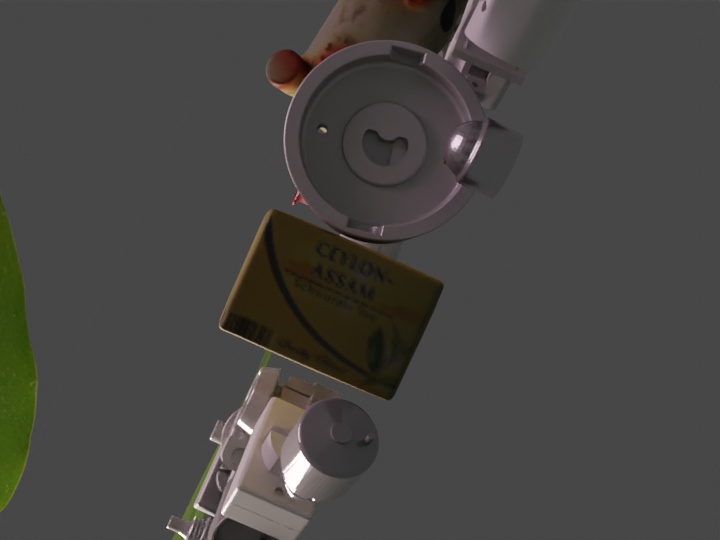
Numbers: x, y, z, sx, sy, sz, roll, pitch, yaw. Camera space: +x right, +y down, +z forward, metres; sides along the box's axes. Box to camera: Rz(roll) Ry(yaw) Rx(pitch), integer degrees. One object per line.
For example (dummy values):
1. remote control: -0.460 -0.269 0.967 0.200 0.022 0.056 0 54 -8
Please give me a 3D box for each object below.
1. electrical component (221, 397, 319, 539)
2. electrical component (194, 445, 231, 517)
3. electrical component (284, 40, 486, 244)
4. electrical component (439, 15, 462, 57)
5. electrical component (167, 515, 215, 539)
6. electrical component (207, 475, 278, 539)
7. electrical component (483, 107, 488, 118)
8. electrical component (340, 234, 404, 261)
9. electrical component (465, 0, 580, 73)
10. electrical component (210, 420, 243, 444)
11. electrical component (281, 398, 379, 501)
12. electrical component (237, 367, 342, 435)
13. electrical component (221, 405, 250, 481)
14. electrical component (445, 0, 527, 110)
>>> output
1. electrical component: -0.039 0.106 0.616 0.076 0.047 0.065 121 172 -48
2. electrical component: -0.106 0.180 0.925 0.076 0.047 0.065 130 164 -69
3. electrical component: 0.013 -0.065 0.594 0.060 0.108 0.108 112 -178 -83
4. electrical component: 0.063 -0.182 0.846 0.066 0.077 0.047 -25 -59 -33
5. electrical component: -0.136 0.228 0.924 0.035 0.061 0.035 -155 90 -85
6. electrical component: -0.076 0.175 0.683 0.077 0.044 0.079 -101 37 -81
7. electrical component: 0.062 -0.114 0.661 0.040 0.040 0.078 121 172 -50
8. electrical component: 0.000 0.000 0.733 0.043 0.043 0.081 121 172 -51
9. electrical component: 0.088 -0.147 0.536 0.079 0.044 0.077 -75 11 -66
10. electrical component: -0.090 0.141 0.866 0.048 0.062 0.048 -155 90 -84
11. electrical component: -0.019 0.093 0.525 0.078 0.040 0.040 121 171 -53
12. electrical component: -0.049 0.095 0.719 0.066 0.055 0.048 124 170 -58
13. electrical component: -0.073 0.128 0.796 0.078 0.058 0.057 -66 8 -8
14. electrical component: 0.074 -0.129 0.607 0.063 0.042 0.081 120 173 -50
